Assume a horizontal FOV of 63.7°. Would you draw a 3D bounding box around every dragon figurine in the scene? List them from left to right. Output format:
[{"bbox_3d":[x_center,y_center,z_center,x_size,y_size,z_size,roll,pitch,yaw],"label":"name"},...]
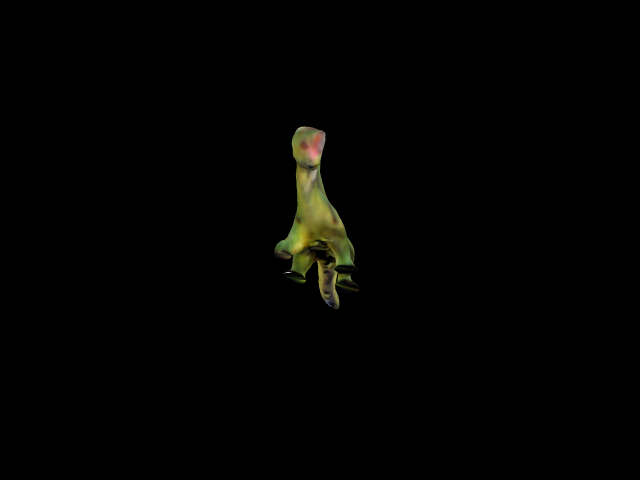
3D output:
[{"bbox_3d":[0.003,-0.043,0.850,0.122,0.247,0.403,-1,-22,4],"label":"dragon figurine"}]
